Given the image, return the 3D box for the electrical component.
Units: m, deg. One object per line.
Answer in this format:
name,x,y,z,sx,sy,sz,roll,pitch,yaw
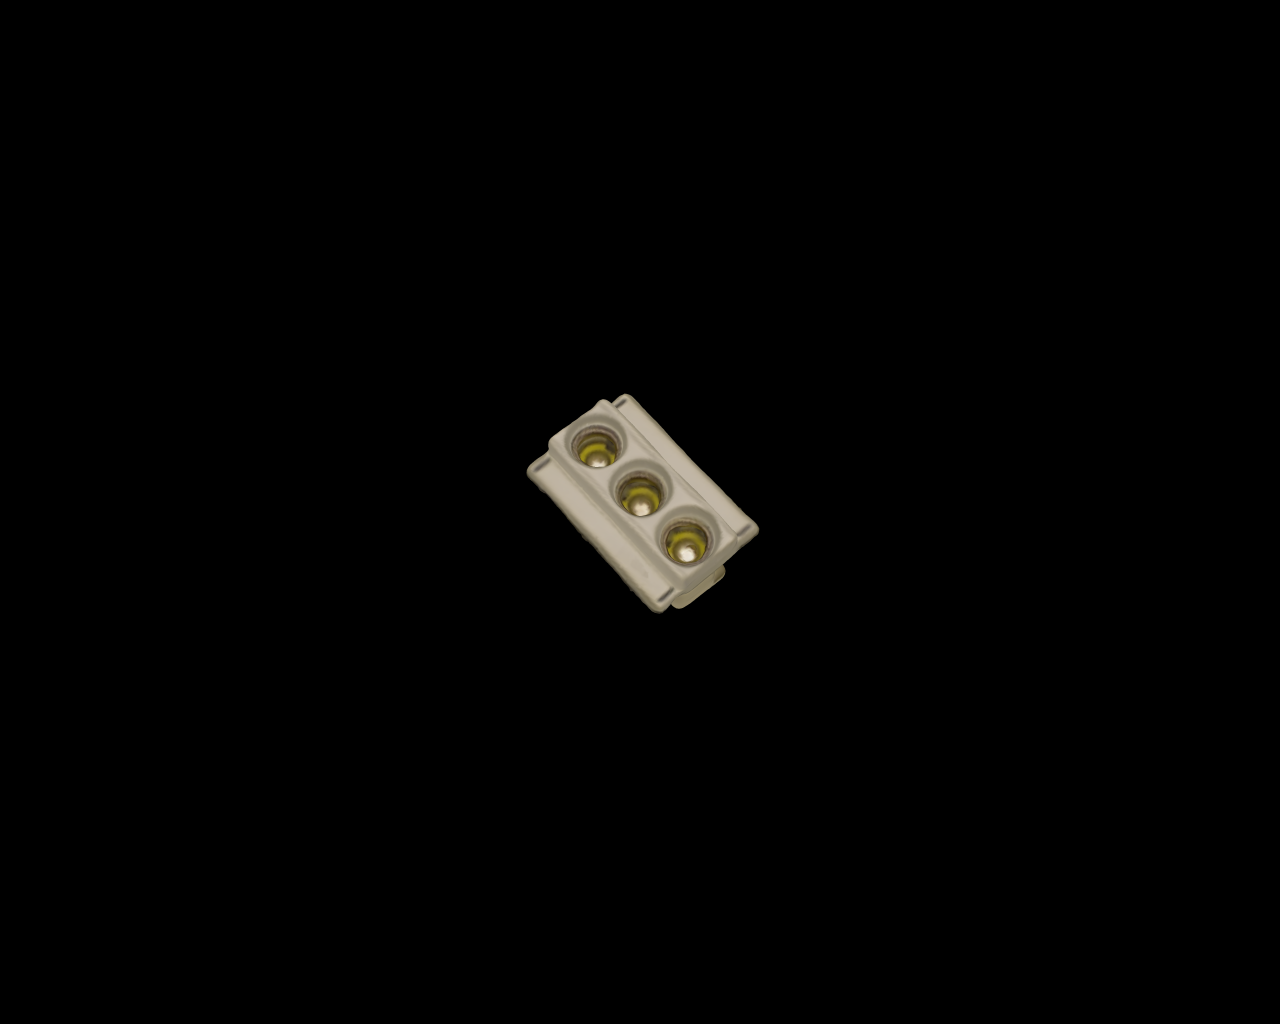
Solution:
electrical component,0.001,-0.003,0.650,0.079,0.121,0.063,-38,-19,-16
